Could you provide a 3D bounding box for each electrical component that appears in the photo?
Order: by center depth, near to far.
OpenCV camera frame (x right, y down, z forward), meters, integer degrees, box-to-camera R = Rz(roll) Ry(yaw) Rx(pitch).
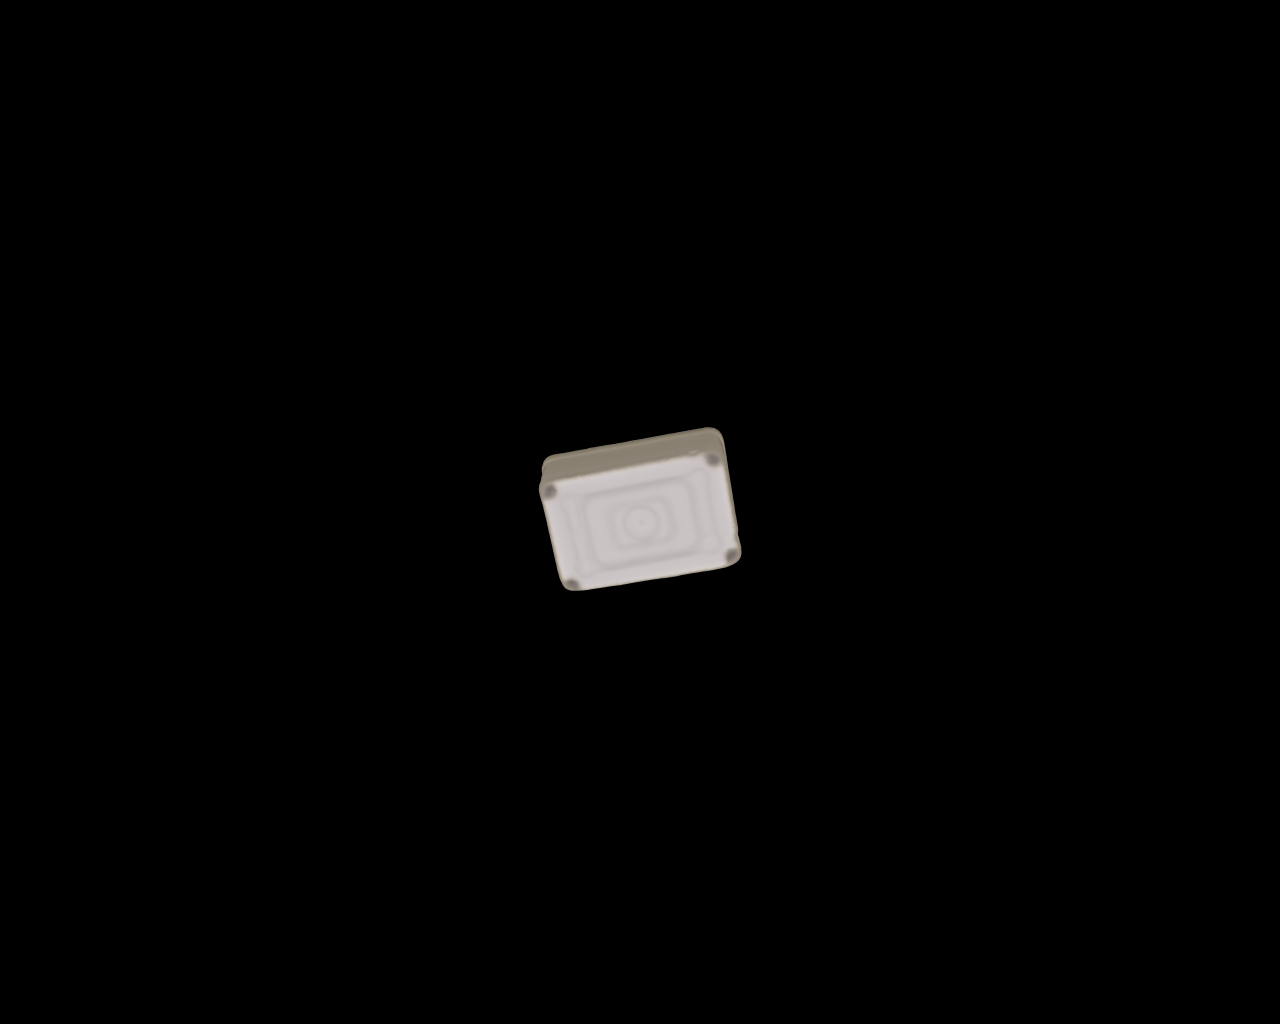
[{"bbox_3d":[0.001,-0.003,0.650,0.113,0.078,0.057,-10,20,3],"label":"electrical component"}]
